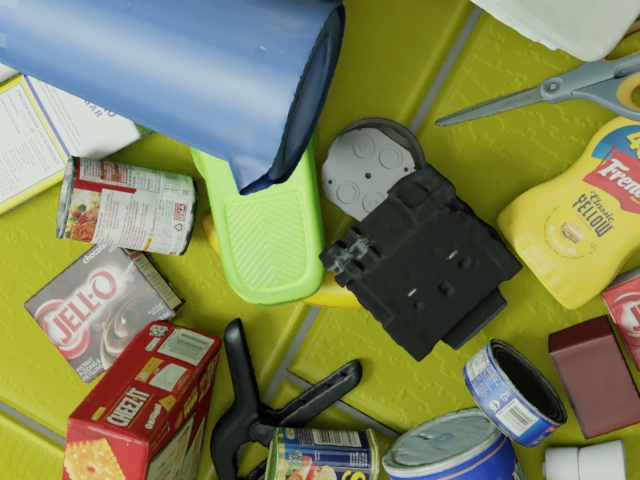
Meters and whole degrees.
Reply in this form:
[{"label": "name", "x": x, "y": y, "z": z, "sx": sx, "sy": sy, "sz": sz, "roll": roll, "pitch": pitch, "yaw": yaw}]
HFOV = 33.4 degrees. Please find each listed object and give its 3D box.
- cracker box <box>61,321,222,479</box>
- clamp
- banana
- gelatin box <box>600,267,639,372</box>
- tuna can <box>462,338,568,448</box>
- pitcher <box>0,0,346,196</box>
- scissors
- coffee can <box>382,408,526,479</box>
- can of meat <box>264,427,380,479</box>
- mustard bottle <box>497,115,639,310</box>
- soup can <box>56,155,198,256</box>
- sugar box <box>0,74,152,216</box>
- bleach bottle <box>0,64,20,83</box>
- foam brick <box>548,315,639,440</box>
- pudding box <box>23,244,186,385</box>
[{"label": "cracker box", "x": -0.150, "y": 0.194, "z": 0.855, "sx": 0.072, "sy": 0.164, "sz": 0.214, "roll": 17, "pitch": 116, "yaw": 7}, {"label": "clamp", "x": -0.036, "y": 0.155, "z": 0.910, "sx": 0.120, "sy": 0.039, "sz": 0.171, "roll": 14, "pitch": 110, "yaw": 3}, {"label": "banana", "x": -0.004, "y": 0.020, "z": 0.877, "sx": 0.198, "sy": 0.037, "sz": 0.069, "roll": 5, "pitch": 85, "yaw": 9}, {"label": "gelatin box", "x": 0.273, "y": 0.052, "z": 0.829, "sx": 0.089, "sy": 0.030, "sz": 0.073, "roll": -25, "pitch": 96, "yaw": 15}, {"label": "tuna can", "x": 0.152, "y": 0.120, "z": 0.839, "sx": 0.086, "sy": 0.086, "sz": 0.034, "roll": 45, "pitch": 108, "yaw": -1}, {"label": "pitcher", "x": -0.107, "y": -0.149, "z": 0.755, "sx": 0.243, "sy": 0.149, "sz": 0.145, "roll": 21, "pitch": 124, "yaw": 6}, {"label": "scissors", "x": 0.190, "y": -0.102, "z": 0.797, "sx": 0.202, "sy": 0.016, "sz": 0.096, "roll": -28, "pitch": 56, "yaw": 14}, {"label": "coffee can", "x": 0.123, "y": 0.221, "z": 0.858, "sx": 0.103, "sy": 0.102, "sz": 0.140, "roll": -21, "pitch": 98, "yaw": 15}, {"label": "can of meat", "x": -0.002, "y": 0.205, "z": 0.886, "sx": 0.084, "sy": 0.057, "sz": 0.102, "roll": 5, "pitch": 112, "yaw": -9}, {"label": "mustard bottle", "x": 0.234, "y": -0.040, "z": 0.801, "sx": 0.192, "sy": 0.058, "sz": 0.096, "roll": -41, "pitch": 78, "yaw": 16}, {"label": "soup can", "x": -0.156, "y": -0.027, "z": 0.860, "sx": 0.102, "sy": 0.068, "sz": 0.068, "roll": 9, "pitch": 105, "yaw": -19}, {"label": "sugar box", "x": -0.237, "y": -0.089, "z": 0.893, "sx": 0.176, "sy": 0.048, "sz": 0.093, "roll": -26, "pitch": 97, "yaw": 12}, {"label": "bleach bottle", "x": -0.276, "y": -0.180, "z": 0.873, "sx": 0.251, "sy": 0.068, "sz": 0.102, "roll": -24, "pitch": 97, "yaw": 17}, {"label": "foam brick", "x": 0.218, "y": 0.107, "z": 0.841, "sx": 0.051, "sy": 0.053, "sz": 0.078, "roll": -22, "pitch": 98, "yaw": 15}, {"label": "pudding box", "x": -0.185, "y": 0.056, "z": 0.916, "sx": 0.114, "sy": 0.039, "sz": 0.090, "roll": -38, "pitch": 92, "yaw": 16}]
